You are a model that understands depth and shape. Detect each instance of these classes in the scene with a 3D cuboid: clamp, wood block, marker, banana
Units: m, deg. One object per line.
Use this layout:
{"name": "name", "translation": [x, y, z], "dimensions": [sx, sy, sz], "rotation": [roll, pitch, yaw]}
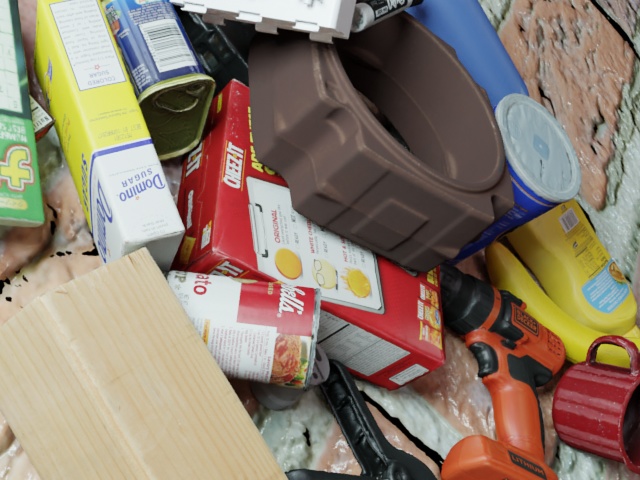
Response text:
{"name": "clamp", "translation": [0.038, 0.178, 0.759], "dimensions": [0.171, 0.039, 0.120], "rotation": [48, 43, -10]}
{"name": "wood block", "translation": [-0.100, 0.122, 0.621], "dimensions": [0.090, 0.090, 0.206], "rotation": [-28, 85, -51]}
{"name": "marker", "translation": [0.051, -0.175, 0.797], "dimensions": [0.020, 0.020, 0.120], "rotation": [55, 34, -2]}
{"name": "banana", "translation": [0.231, 0.075, 1.001], "dimensions": [0.197, 0.037, 0.069], "rotation": [27, 71, -5]}

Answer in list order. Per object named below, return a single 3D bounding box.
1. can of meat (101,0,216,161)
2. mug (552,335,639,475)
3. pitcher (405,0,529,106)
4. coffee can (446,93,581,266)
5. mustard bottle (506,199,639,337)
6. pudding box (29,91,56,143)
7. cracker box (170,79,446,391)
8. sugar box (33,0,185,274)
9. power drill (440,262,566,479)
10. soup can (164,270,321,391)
{"name": "can of meat", "translation": [-0.119, -0.115, 0.749], "dimensions": [0.057, 0.102, 0.084], "rotation": [-18, 71, -22]}
{"name": "mug", "translation": [0.260, 0.141, 0.944], "dimensions": [0.093, 0.082, 0.117], "rotation": [-14, 103, -36]}
{"name": "pitcher", "translation": [0.083, -0.187, 0.964], "dimensions": [0.242, 0.145, 0.149], "rotation": [47, 29, -36]}
{"name": "coffee can", "translation": [0.141, -0.049, 0.935], "dimensions": [0.102, 0.141, 0.103], "rotation": [25, 49, -32]}
{"name": "mustard bottle", "translation": [0.261, 0.041, 1.058], "dimensions": [0.096, 0.058, 0.191], "rotation": [-32, 89, -48]}
{"name": "pudding box", "translation": [-0.235, -0.089, 0.667], "dimensions": [0.113, 0.039, 0.089], "rotation": [51, 40, -10]}
{"name": "cracker box", "translation": [-0.005, 0.001, 0.810], "dimensions": [0.213, 0.072, 0.164], "rotation": [27, 45, -28]}
{"name": "sugar box", "translation": [-0.142, -0.063, 0.697], "dimensions": [0.048, 0.093, 0.176], "rotation": [-14, 73, -21]}
{"name": "power drill", "translation": [0.140, 0.119, 0.885], "dimensions": [0.184, 0.057, 0.187], "rotation": [31, 46, -28]}
{"name": "soup can", "translation": [-0.054, 0.059, 0.694], "dimensions": [0.102, 0.068, 0.068], "rotation": [8, 53, -3]}
